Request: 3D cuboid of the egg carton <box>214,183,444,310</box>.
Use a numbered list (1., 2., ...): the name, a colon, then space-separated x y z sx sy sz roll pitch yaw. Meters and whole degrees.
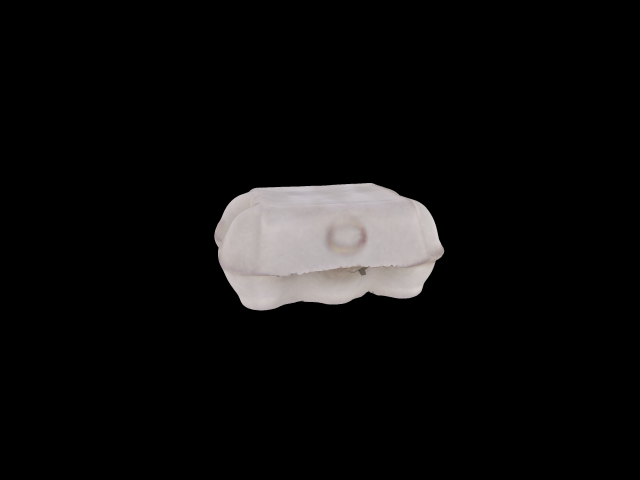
1. egg carton: 0.004 0.001 0.400 0.150 0.069 0.107 -4 15 -14
